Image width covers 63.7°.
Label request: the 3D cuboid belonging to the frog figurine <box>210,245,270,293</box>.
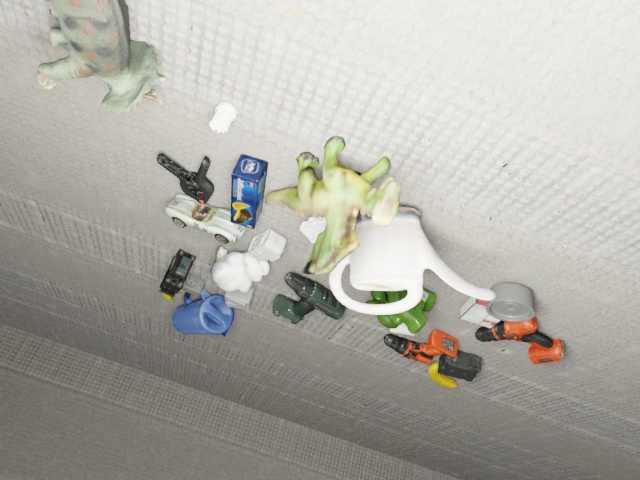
[{"bbox_3d":[-0.214,0.088,1.411,0.160,0.125,0.134,14,131,28],"label":"frog figurine"}]

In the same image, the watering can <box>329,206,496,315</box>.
[{"bbox_3d":[0.172,0.036,1.036,0.346,0.227,0.103,-7,160,30],"label":"watering can"}]

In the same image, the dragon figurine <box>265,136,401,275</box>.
[{"bbox_3d":[0.003,-0.049,0.966,0.121,0.248,0.405,32,144,-30],"label":"dragon figurine"}]
